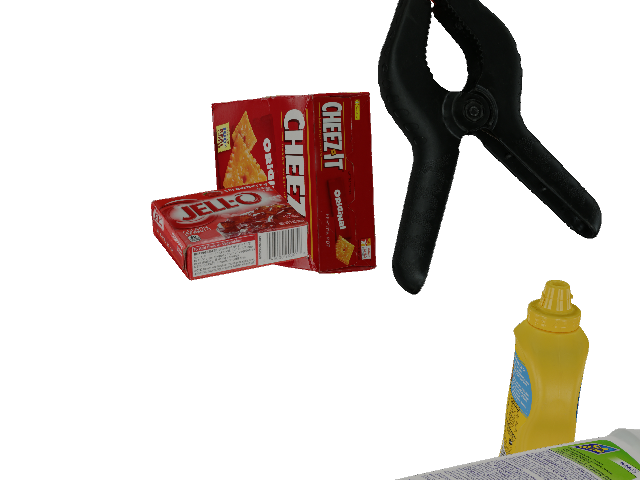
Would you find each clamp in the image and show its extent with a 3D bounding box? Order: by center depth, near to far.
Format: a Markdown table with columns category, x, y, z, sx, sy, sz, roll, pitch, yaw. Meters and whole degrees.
| category | x | y | z | sx | sy | sz | roll | pitch | yaw |
| --- | --- | --- | --- | --- | --- | --- | --- | --- | --- |
| clamp | 0.069 | -0.057 | 0.568 | 0.120 | 0.171 | 0.039 | -26 | 1 | -19 |

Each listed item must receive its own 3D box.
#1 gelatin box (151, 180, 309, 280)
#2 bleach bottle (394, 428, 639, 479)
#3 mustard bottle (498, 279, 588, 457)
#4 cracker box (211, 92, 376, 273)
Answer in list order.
| category | x | y | z | sx | sy | sz | roll | pitch | yaw |
| --- | --- | --- | --- | --- | --- | --- | --- | --- | --- |
| gelatin box | -0.062 | -0.009 | 0.726 | 0.089 | 0.030 | 0.073 | -11 | 30 | -23 |
| bleach bottle | 0.150 | 0.159 | 0.622 | 0.250 | 0.068 | 0.103 | -8 | 20 | -26 |
| mustard bottle | 0.179 | 0.123 | 0.856 | 0.058 | 0.192 | 0.096 | 3 | 19 | 2 |
| cracker box | -0.032 | -0.059 | 1.049 | 0.072 | 0.164 | 0.214 | -7 | 8 | -29 |
